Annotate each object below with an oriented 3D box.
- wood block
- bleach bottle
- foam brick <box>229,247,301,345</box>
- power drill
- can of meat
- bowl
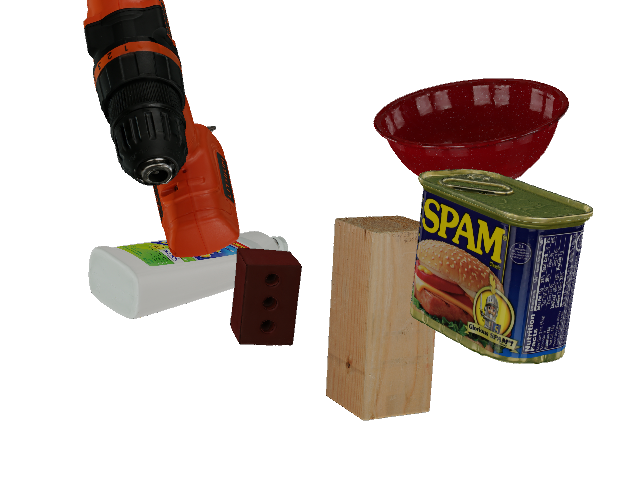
[{"bbox_3d":[0.068,0.082,1.180,0.090,0.206,0.091,-3,13,-28],"label":"wood block"},{"bbox_3d":[-0.145,0.028,1.283,0.250,0.068,0.103,-14,30,-43],"label":"bleach bottle"},{"bbox_3d":[-0.051,0.051,0.980,0.053,0.078,0.051,2,14,-15],"label":"foam brick"},{"bbox_3d":[-0.100,-0.070,0.697,0.057,0.184,0.187,-14,-35,-1],"label":"power drill"},{"bbox_3d":[0.095,0.013,0.592,0.057,0.084,0.102,-6,20,-32],"label":"can of meat"},{"bbox_3d":[0.128,-0.086,0.899,0.162,0.055,0.162,-9,25,4],"label":"bowl"}]
